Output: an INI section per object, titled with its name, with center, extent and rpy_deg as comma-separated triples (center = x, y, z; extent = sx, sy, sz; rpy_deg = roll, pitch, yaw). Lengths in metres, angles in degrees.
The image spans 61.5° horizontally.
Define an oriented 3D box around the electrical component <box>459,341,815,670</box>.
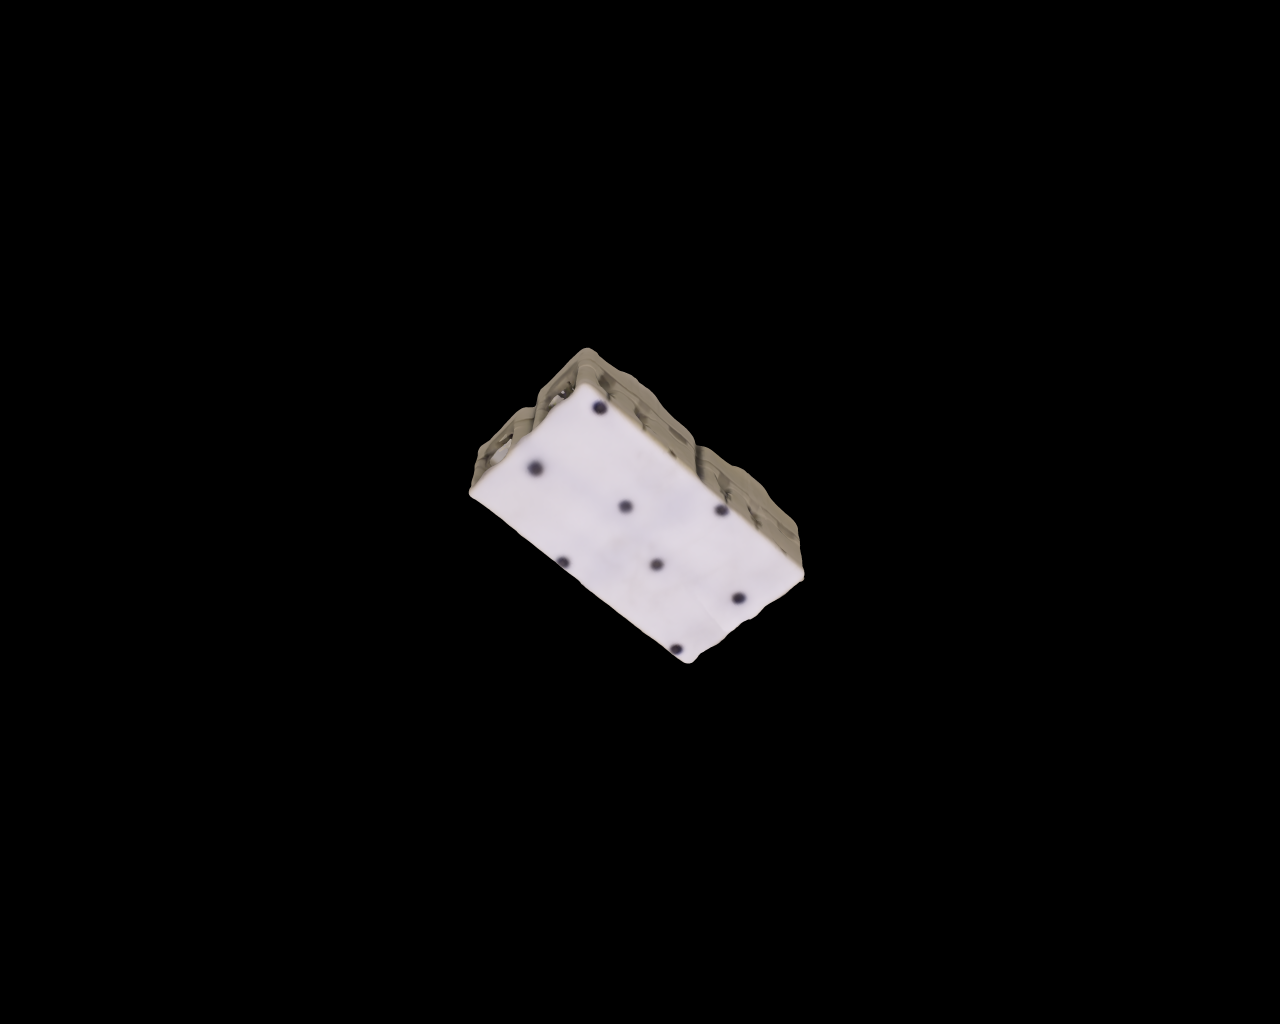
[electrical component]
center = 0.001, -0.003, 0.650
extent = 0.186, 0.105, 0.060
rpy_deg = 39, 24, -22
